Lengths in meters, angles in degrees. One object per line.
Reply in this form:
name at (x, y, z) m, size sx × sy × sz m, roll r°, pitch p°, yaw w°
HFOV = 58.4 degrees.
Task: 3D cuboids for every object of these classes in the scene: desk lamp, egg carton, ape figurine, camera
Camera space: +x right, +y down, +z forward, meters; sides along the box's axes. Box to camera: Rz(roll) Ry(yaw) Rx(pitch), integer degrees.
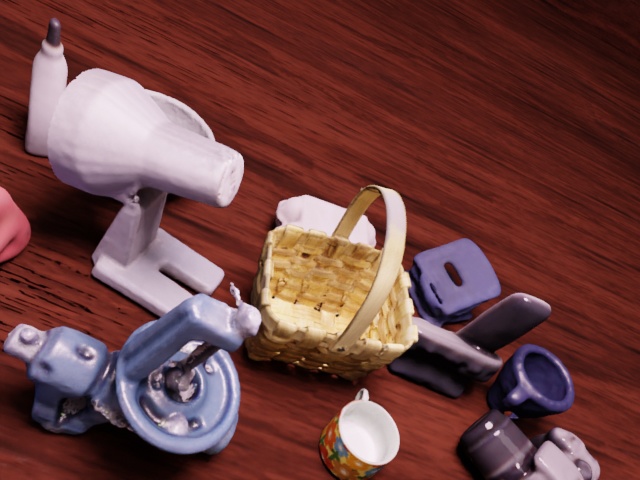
desk lamp at (-0.176, -0.045, 0.600) m, size 0.203 × 0.213 × 0.118 m, roll 32°, pitch 42°, yaw -2°
egg carton at (0.007, 0.003, 0.779) m, size 0.150 × 0.069 × 0.107 m, roll 18°, pitch 45°, yaw -17°
ape figurine at (-0.330, -0.021, 0.572) m, size 0.076 × 0.092 × 0.077 m, roll 2°, pitch 51°, yaw -30°
camera at (0.244, 0.259, 0.671) m, size 0.143 × 0.100 × 0.136 m, roll -24°, pitch 67°, yaw -43°

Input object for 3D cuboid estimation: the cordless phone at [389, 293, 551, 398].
cordless phone at (0.177, 0.104, 0.707) m, size 0.148 × 0.185 × 0.094 m, roll 21°, pitch 44°, yaw -14°

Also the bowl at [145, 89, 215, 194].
bowl at (-0.223, -0.114, 0.737) m, size 0.168 × 0.074 × 0.167 m, roll 17°, pitch 45°, yaw -18°

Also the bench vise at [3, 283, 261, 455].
bench vise at (-0.147, 0.111, 0.473) m, size 0.208 × 0.219 × 0.121 m, roll 7°, pitch 49°, yaw -27°

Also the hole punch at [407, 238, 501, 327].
hole punch at (0.188, 0.061, 0.823) m, size 0.101 × 0.091 × 0.108 m, roll -4°, pitch 54°, yaw -34°

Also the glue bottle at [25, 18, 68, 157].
glue bottle at (-0.316, -0.182, 0.667) m, size 0.037 × 0.173 × 0.078 m, roll 4°, pitch 50°, yaw -29°

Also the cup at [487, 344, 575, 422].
cup at (0.254, 0.200, 0.736) m, size 0.118 × 0.095 × 0.091 m, roll -17°, pitch 62°, yaw -41°
